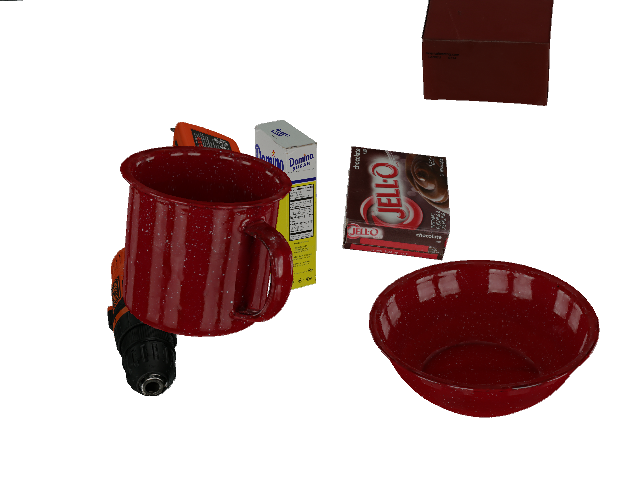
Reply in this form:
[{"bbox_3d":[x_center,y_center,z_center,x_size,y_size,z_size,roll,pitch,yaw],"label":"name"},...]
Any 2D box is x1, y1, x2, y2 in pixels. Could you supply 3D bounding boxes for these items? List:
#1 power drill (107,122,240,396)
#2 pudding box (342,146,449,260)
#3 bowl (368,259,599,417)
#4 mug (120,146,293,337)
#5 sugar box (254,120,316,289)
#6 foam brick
[{"bbox_3d":[-0.122,0.011,0.876,0.057,0.188,0.184,18,26,-26],"label":"power drill"},{"bbox_3d":[0.067,-0.035,0.955,0.090,0.039,0.113,7,38,-2],"label":"pudding box"},{"bbox_3d":[0.116,0.077,0.769,0.162,0.055,0.162,-2,31,1],"label":"bowl"},{"bbox_3d":[-0.058,0.005,0.585,0.117,0.081,0.093,26,28,37],"label":"mug"},{"bbox_3d":[-0.041,-0.041,1.232,0.048,0.176,0.093,-14,27,-22],"label":"sugar box"},{"bbox_3d":[0.104,-0.121,0.660,0.078,0.051,0.053,5,-38,12],"label":"foam brick"}]
